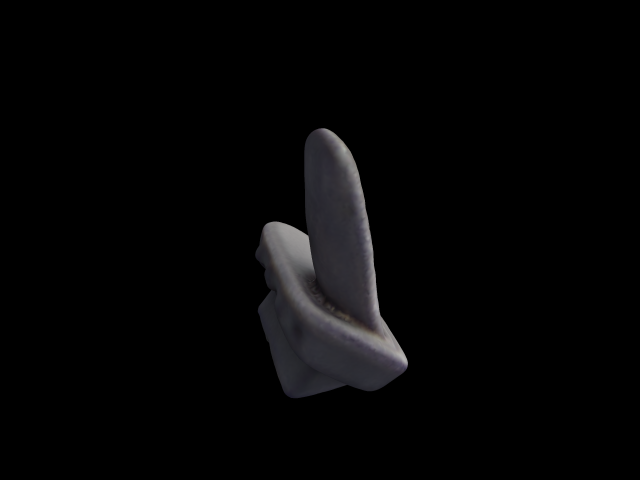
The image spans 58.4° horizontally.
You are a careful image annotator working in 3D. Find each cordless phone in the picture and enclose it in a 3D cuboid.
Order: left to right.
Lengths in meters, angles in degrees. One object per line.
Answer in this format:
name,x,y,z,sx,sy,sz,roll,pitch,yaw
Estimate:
cordless phone,0.004,0.001,0.400,0.094,0.185,0.147,-11,32,-18
